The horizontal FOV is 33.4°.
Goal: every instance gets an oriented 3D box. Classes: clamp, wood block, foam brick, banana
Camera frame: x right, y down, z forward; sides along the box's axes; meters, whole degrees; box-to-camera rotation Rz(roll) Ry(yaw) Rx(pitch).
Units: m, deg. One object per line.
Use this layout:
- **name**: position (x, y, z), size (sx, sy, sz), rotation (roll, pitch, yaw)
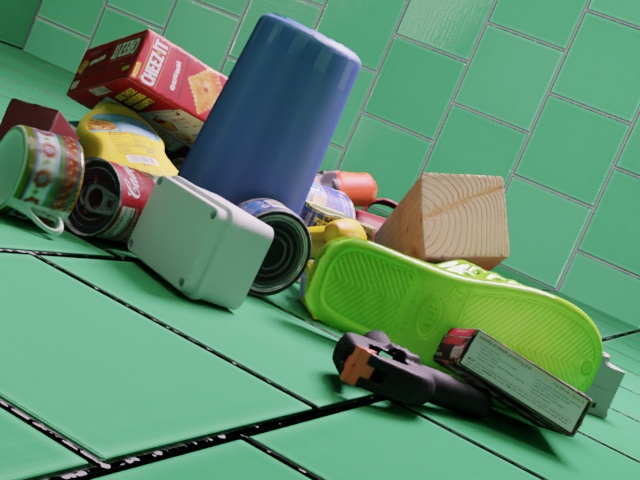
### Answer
- **clamp**: position (0.066, 0.103, 0.801), size (0.120, 0.039, 0.171), rotation (22, 4, 17)
- **wood block**: position (0.127, 0.004, 1.170), size (0.090, 0.090, 0.206), rotation (2, -18, -10)
- **foam brick**: position (-0.283, -0.100, 1.070), size (0.053, 0.051, 0.078), rotation (16, -15, 8)
- **banana**: position (0.009, 0.001, 1.058), size (0.069, 0.037, 0.198), rotation (-1, -3, -19)

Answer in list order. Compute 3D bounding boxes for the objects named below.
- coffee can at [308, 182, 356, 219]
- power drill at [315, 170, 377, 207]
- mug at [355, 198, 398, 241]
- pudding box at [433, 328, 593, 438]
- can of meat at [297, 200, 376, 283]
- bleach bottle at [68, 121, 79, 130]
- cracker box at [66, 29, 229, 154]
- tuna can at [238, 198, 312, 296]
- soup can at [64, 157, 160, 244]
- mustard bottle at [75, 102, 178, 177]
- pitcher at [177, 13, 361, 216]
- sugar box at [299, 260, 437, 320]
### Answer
- **coffee can**: position (-0.043, -0.028, 1.241), size (0.140, 0.103, 0.103), rotation (19, 7, -40)
- **power drill**: position (-0.046, -0.059, 1.411), size (0.184, 0.057, 0.188), rotation (-1, -1, -35)
- **mug**: position (0.072, -0.003, 1.432), size (0.081, 0.117, 0.093), rotation (19, -16, 4)
- **pudding box**: position (0.155, 0.115, 0.874), size (0.113, 0.039, 0.090), rotation (30, -6, -3)
- **can of meat**: position (0.004, 0.008, 1.187), size (0.101, 0.084, 0.058), rotation (18, 7, -40)
- **bleach bottle**: position (-0.263, -0.100, 1.252), size (0.102, 0.068, 0.250), rotation (32, 11, 11)
- **cracker box**: position (-0.161, -0.156, 1.244), size (0.213, 0.072, 0.164), rotation (29, -17, -33)
- **tuna can**: position (-0.051, 0.007, 0.968), size (0.086, 0.086, 0.034), rotation (19, 8, -34)
- **soup can**: position (-0.168, -0.030, 0.937), size (0.069, 0.068, 0.102), rotation (27, 6, 31)
- **mustard bottle**: position (-0.211, -0.095, 1.139), size (0.096, 0.058, 0.192), rotation (5, 33, -30)
- **pitcher**: position (-0.056, -0.090, 1.041), size (0.144, 0.243, 0.149), rotation (20, 9, -38)
- **sugar box**: position (0.073, 0.049, 1.024), size (0.176, 0.048, 0.093), rotation (4, 10, -10)
